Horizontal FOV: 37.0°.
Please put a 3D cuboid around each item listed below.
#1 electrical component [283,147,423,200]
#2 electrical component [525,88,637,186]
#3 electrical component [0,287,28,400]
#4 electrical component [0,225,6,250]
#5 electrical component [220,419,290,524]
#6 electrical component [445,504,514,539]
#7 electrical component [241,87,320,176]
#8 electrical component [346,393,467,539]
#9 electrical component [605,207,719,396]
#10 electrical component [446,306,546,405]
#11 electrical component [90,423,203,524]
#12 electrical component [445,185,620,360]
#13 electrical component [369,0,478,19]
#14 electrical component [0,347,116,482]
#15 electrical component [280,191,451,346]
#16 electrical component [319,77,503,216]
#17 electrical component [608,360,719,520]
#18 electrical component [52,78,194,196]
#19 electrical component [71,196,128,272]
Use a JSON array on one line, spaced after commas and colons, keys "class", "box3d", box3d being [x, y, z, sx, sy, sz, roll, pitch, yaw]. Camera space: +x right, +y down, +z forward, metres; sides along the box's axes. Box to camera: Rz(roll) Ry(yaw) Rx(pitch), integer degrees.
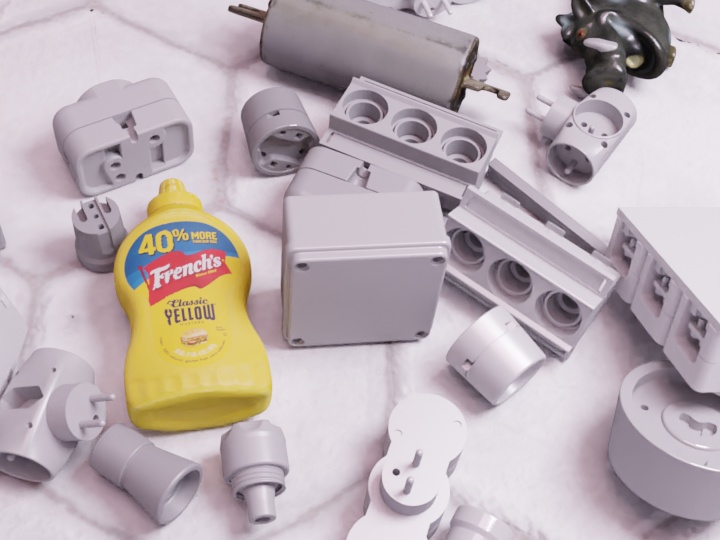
[{"class": "electrical component", "box3d": [-0.007, -0.043, 0.806, 0.095, 0.053, 0.059, 21, 57, 8]}, {"class": "electrical component", "box3d": [0.174, -0.118, 0.880, 0.079, 0.044, 0.077, 32, 59, 15]}, {"class": "electrical component", "box3d": [-0.262, 0.049, 0.694, 0.048, 0.099, 0.099, 1, 55, 10]}, {"class": "electrical component", "box3d": [-0.302, -0.042, 0.772, 0.062, 0.061, 0.096, -30, 64, -23]}, {"class": "electrical component", "box3d": [-0.066, 0.131, 0.690, 0.043, 0.043, 0.062, -6, 58, -9]}, {"class": "electrical component", "box3d": [0.069, 0.177, 0.675, 0.040, 0.040, 0.046, 27, 64, 12]}, {"class": "electrical component", "box3d": [-0.064, -0.110, 0.846, 0.055, 0.055, 0.047, -12, 55, -13]}, {"class": "electrical component", "box3d": [0.031, 0.137, 0.676, 0.052, 0.073, 0.138, 18, 56, 7]}, {"class": "electrical component", "box3d": [0.243, 0.019, 0.750, 0.089, 0.061, 0.150, -1, 33, -16]}, {"class": "electrical component", "box3d": [0.096, 0.061, 0.747, 0.055, 0.055, 0.047, -34, 69, -24]}, {"class": "electrical component", "box3d": [-0.139, 0.127, 0.688, 0.065, 0.044, 0.044, 29, 58, 19]}, {"class": "electrical component", "box3d": [0.121, -0.003, 0.781, 0.121, 0.078, 0.063, 35, 40, 17]}, {"class": "electrical component", "box3d": [0.059, -0.250, 0.952, 0.138, 0.052, 0.073, -12, 58, -14]}, {"class": "electrical component", "box3d": [-0.191, 0.092, 0.692, 0.079, 0.043, 0.077, -7, 50, 29]}, {"class": "electrical component", "box3d": [0.000, 0.000, 0.745, 0.109, 0.108, 0.056, -3, 54, -8]}, {"class": "electrical component", "box3d": [0.039, -0.093, 0.838, 0.121, 0.063, 0.078, 23, 57, 10]}, {"class": "electrical component", "box3d": [0.217, 0.117, 0.711, 0.108, 0.060, 0.108, 7, 34, -4]}, {"class": "electrical component", "box3d": [-0.184, -0.107, 0.831, 0.095, 0.053, 0.059, -23, 61, -20]}, {"class": "electrical component", "box3d": [-0.189, -0.027, 0.782, 0.040, 0.046, 0.040, 2, 57, -3]}]
